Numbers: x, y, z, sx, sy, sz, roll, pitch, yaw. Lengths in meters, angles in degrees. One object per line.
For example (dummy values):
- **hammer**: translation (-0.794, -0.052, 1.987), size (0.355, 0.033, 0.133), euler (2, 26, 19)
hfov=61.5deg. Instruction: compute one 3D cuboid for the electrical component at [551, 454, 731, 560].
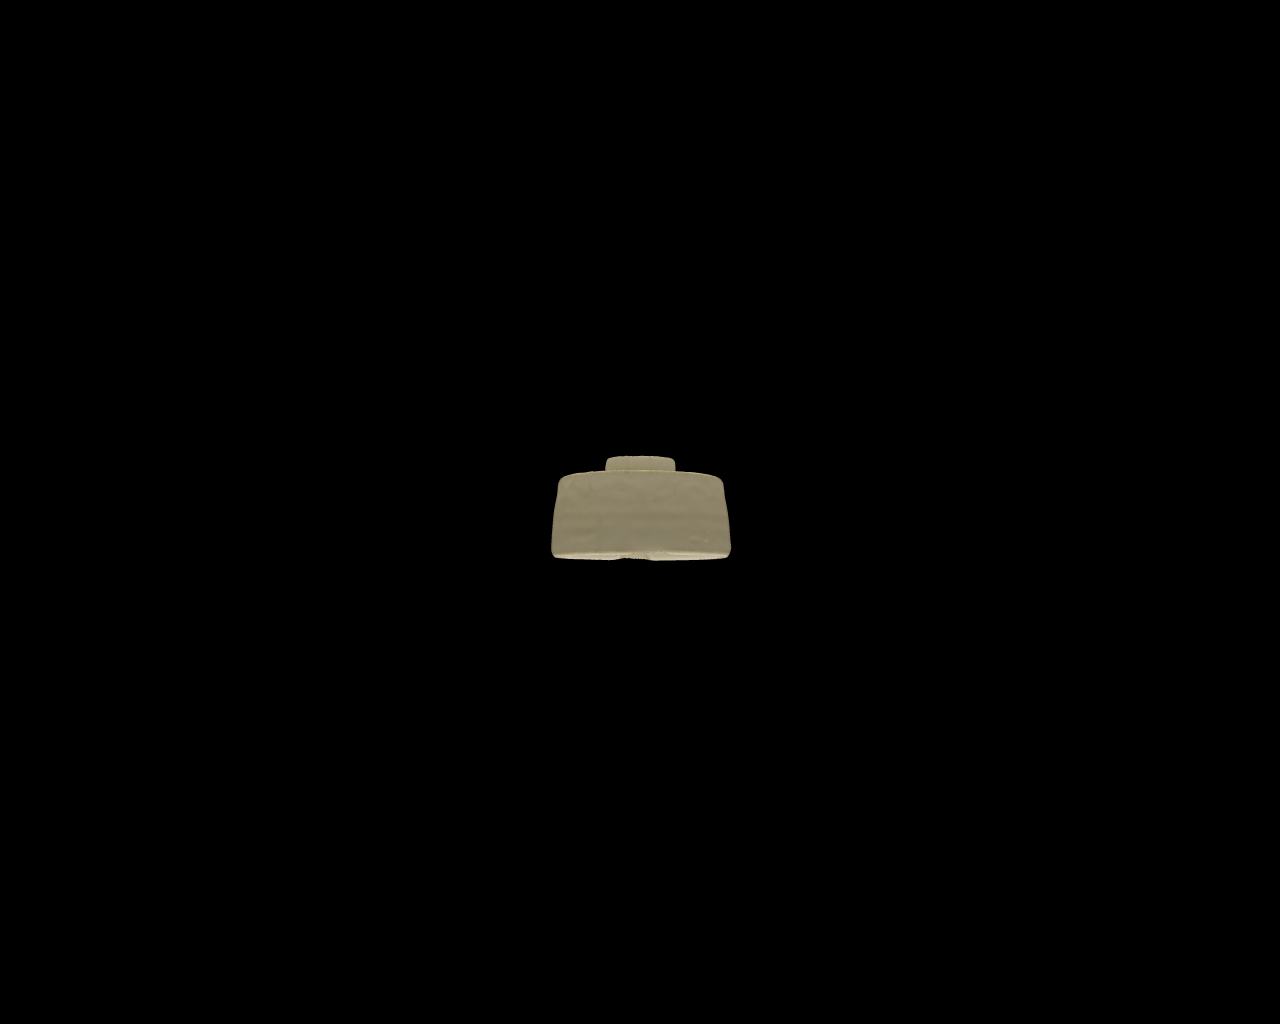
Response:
- **electrical component**: translation (0.001, -0.003, 0.650), size (0.108, 0.060, 0.108), euler (0, -5, 0)
